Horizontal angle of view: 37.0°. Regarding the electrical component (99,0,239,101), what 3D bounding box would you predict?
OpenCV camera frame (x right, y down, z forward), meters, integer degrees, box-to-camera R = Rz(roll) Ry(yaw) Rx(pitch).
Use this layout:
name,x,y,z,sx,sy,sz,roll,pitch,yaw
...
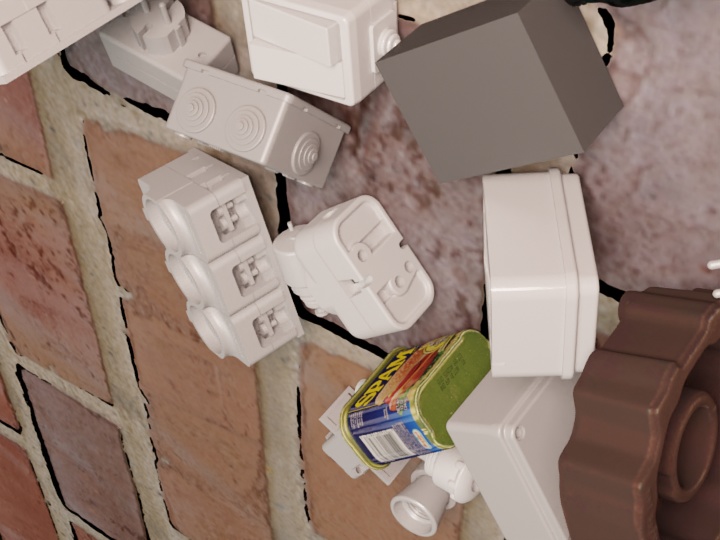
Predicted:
name,x,y,z,sx,sy,sz,roll,pitch,yaw
electrical component,-0.135,-0.161,0.737,0.083,0.047,0.075,30,159,18

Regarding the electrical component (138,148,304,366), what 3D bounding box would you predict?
name,x,y,z,sx,sy,sz,roll,pitch,yaw
electrical component,-0.112,-0.008,0.846,0.089,0.062,0.150,30,144,49

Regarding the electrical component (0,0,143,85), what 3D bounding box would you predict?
name,x,y,z,sx,sy,sz,roll,pitch,yaw
electrical component,-0.194,-0.183,0.673,0.105,0.186,0.060,4,127,41

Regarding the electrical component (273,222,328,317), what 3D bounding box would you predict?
name,x,y,z,sx,sy,sz,roll,pitch,yaw
electrical component,-0.039,0.001,0.825,0.040,0.040,0.078,10,132,37

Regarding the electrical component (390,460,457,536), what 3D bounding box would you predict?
name,x,y,z,sx,sy,sz,roll,pitch,yaw
electrical component,0.058,0.187,0.899,0.045,0.055,0.045,24,137,24

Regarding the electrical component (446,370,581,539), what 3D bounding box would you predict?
name,x,y,z,sx,sy,sz,roll,pitch,yaw
electrical component,0.125,0.112,0.722,0.056,0.109,0.108,-3,123,47

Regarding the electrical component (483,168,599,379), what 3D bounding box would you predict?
name,x,y,z,sx,sy,sz,roll,pitch,yaw
electrical component,0.103,0.001,0.628,0.057,0.113,0.078,-2,131,5

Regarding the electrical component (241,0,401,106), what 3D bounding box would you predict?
name,x,y,z,sx,sy,sz,roll,pitch,yaw
electrical component,-0.020,-0.143,0.654,0.096,0.061,0.061,22,137,27

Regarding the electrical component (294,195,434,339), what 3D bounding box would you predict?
name,x,y,z,sx,sy,sz,roll,pitch,yaw
electrical component,0.000,0.000,0.776,0.059,0.053,0.095,-17,112,49

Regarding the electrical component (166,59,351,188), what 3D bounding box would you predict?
name,x,y,z,sx,sy,sz,roll,pitch,yaw
electrical component,-0.068,-0.095,0.715,0.100,0.100,0.048,23,93,26

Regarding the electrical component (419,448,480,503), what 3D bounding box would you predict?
name,x,y,z,sx,sy,sz,roll,pitch,yaw
electrical component,0.072,0.155,0.866,0.062,0.048,0.048,25,139,34

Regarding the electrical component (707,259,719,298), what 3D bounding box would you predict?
name,x,y,z,sx,sy,sz,roll,pitch,yaw
electrical component,0.224,-0.001,0.563,0.079,0.043,0.077,-11,121,18

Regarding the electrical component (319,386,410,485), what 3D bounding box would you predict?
name,x,y,z,sx,sy,sz,roll,pitch,yaw
electrical component,0.002,0.145,0.923,0.081,0.042,0.064,44,146,2
